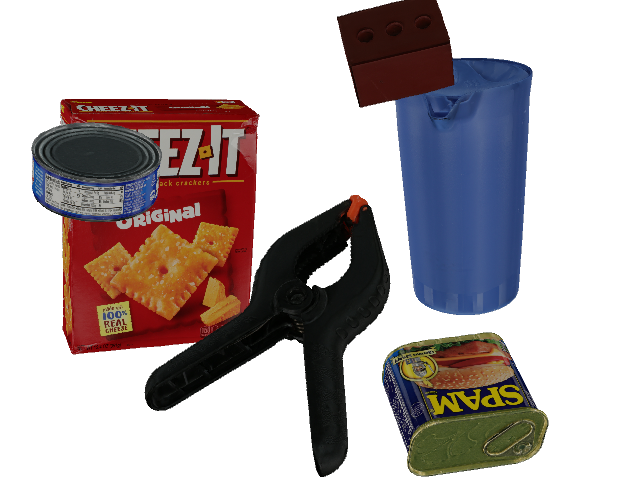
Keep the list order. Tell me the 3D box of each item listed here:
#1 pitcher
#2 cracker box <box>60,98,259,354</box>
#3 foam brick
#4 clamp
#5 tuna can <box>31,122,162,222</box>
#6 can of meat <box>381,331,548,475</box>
[{"bbox_3d":[0.147,-0.058,1.068,0.149,0.243,0.145,-14,24,-21],"label":"pitcher"},{"bbox_3d":[-0.143,-0.014,0.942,0.164,0.214,0.072,-3,19,-21],"label":"cracker box"},{"bbox_3d":[0.058,-0.143,0.807,0.078,0.053,0.051,-14,-34,3],"label":"foam brick"},{"bbox_3d":[-0.004,0.049,0.594,0.120,0.171,0.039,28,-25,23],"label":"clamp"},{"bbox_3d":[-0.151,-0.046,0.720,0.086,0.034,0.086,7,30,-4],"label":"tuna can"},{"bbox_3d":[0.102,0.117,0.779,0.102,0.057,0.084,-6,40,-12],"label":"can of meat"}]
